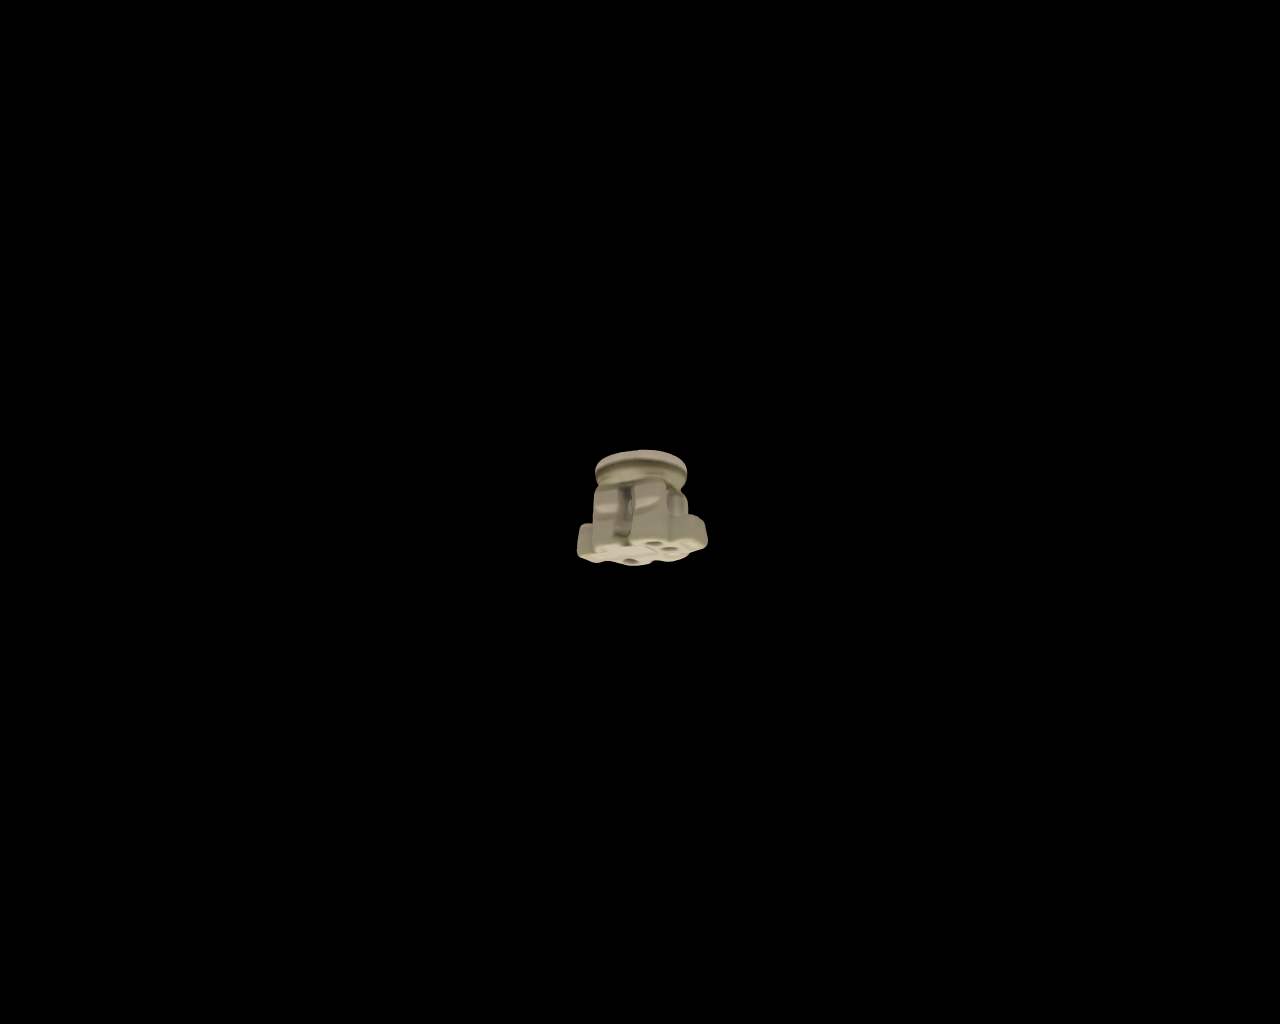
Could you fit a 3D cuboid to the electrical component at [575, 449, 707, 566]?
[{"bbox_3d":[0.001,-0.003,0.650,0.078,0.057,0.058,-8,-19,24],"label":"electrical component"}]
